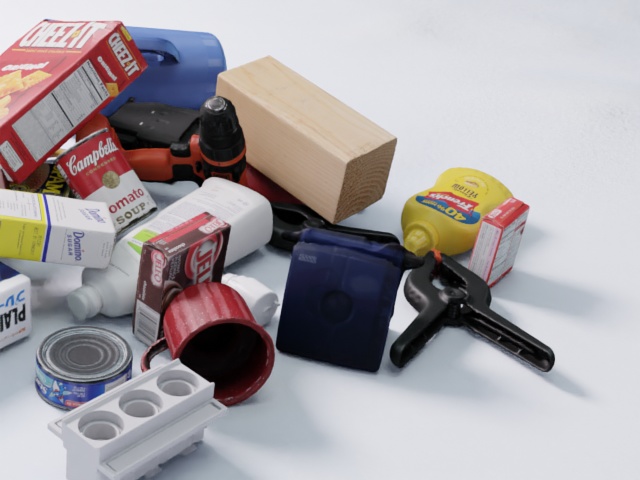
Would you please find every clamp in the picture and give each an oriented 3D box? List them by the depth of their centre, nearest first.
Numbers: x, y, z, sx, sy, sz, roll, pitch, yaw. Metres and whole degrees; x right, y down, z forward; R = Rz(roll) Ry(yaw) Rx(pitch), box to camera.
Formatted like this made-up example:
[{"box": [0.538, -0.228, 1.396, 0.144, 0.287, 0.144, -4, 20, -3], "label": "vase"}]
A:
[{"box": [0.130, 0.072, 1.106, 0.164, 0.036, 0.210, 0, 29, -15], "label": "clamp"}, {"box": [-0.008, 0.001, 1.190, 0.172, 0.039, 0.120, 17, 25, 19], "label": "clamp"}]

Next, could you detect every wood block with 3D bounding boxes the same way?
[{"box": [-0.022, -0.119, 1.236, 0.206, 0.091, 0.090, 36, 45, 28], "label": "wood block"}]

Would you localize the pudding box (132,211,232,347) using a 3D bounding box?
[{"box": [-0.132, 0.038, 1.015, 0.039, 0.114, 0.089, 32, 37, 24], "label": "pudding box"}]

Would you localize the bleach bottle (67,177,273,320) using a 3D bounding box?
[{"box": [-0.162, 0.013, 1.104, 0.103, 0.068, 0.250, 21, 35, 32], "label": "bleach bottle"}]

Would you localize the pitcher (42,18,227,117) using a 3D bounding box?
[{"box": [-0.247, -0.228, 1.420, 0.242, 0.145, 0.149, -5, 34, -29], "label": "pitcher"}]

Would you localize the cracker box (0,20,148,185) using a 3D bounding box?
[{"box": [-0.323, -0.161, 1.188, 0.164, 0.072, 0.213, 11, 50, 41], "label": "cracker box"}]

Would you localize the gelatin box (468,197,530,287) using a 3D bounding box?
[{"box": [0.197, 0.004, 1.189, 0.030, 0.089, 0.073, 26, 34, 25], "label": "gelatin box"}]

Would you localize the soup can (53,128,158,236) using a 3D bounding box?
[{"box": [-0.226, -0.058, 1.130, 0.102, 0.069, 0.068, 58, 38, -4], "label": "soup can"}]

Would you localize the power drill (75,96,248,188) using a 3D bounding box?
[{"box": [-0.175, -0.104, 1.205, 0.187, 0.184, 0.057, 6, 59, 5], "label": "power drill"}]

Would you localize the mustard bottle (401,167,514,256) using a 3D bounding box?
[{"box": [0.150, -0.027, 1.262, 0.096, 0.058, 0.191, 28, 35, 21], "label": "mustard bottle"}]

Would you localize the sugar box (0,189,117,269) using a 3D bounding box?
[{"box": [-0.288, -0.015, 1.015, 0.176, 0.048, 0.093, 10, 17, -20], "label": "sugar box"}]

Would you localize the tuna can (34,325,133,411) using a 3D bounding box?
[{"box": [-0.209, 0.113, 0.946, 0.086, 0.034, 0.086, 7, 30, -4], "label": "tuna can"}]

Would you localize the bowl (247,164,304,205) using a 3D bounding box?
[{"box": [-0.048, -0.098, 1.332, 0.162, 0.055, 0.162, 6, 30, -4], "label": "bowl"}]

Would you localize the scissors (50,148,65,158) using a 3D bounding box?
[{"box": [-0.363, -0.080, 1.252, 0.201, 0.016, 0.096, -3, 32, -22], "label": "scissors"}]

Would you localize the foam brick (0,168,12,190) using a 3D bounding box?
[{"box": [-0.351, -0.031, 1.083, 0.078, 0.053, 0.051, -14, 67, -10], "label": "foam brick"}]

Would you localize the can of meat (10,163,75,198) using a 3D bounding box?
[{"box": [-0.310, -0.046, 1.170, 0.084, 0.057, 0.102, 5, 30, -3], "label": "can of meat"}]

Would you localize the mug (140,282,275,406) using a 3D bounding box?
[{"box": [-0.106, 0.095, 0.963, 0.117, 0.093, 0.081, -24, 32, -6], "label": "mug"}]
